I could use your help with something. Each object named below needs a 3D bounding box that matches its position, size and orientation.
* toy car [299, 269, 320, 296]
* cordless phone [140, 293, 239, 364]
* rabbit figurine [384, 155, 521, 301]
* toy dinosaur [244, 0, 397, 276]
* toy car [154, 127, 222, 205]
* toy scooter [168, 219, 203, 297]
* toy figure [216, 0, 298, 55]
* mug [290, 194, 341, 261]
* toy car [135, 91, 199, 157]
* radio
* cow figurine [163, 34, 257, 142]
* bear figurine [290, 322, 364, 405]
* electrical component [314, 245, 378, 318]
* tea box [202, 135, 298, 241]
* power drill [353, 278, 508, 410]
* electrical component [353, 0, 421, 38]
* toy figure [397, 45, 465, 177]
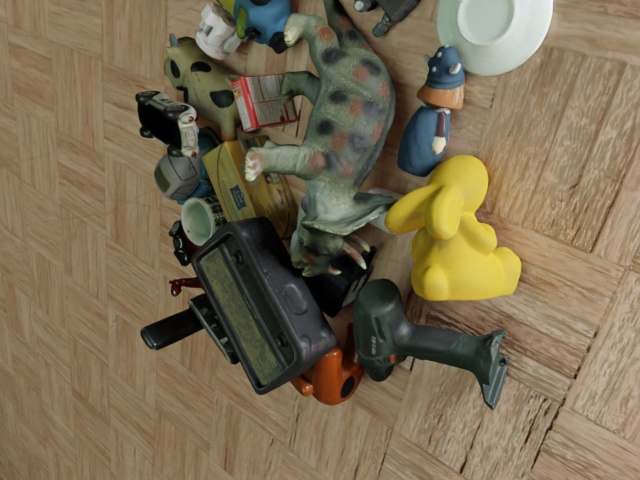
[{"bbox_3d":[-0.074,0.068,0.901,0.202,0.053,0.089,9,122,33],"label":"toy car"},{"bbox_3d":[-0.219,0.177,0.972,0.146,0.184,0.088,53,126,12],"label":"cordless phone"},{"bbox_3d":[0.151,-0.017,0.639,0.122,0.162,0.173,10,94,50],"label":"rabbit figurine"},{"bbox_3d":[0.027,-0.151,0.672,0.192,0.131,0.404,15,87,1],"label":"toy dinosaur"},{"bbox_3d":[-0.235,-0.120,0.934,0.162,0.103,0.109,-32,83,40],"label":"toy car"},{"bbox_3d":[-0.220,0.032,0.954,0.075,0.135,0.183,-11,97,42],"label":"toy scooter"},{"bbox_3d":[-0.100,-0.339,0.760,0.180,0.082,0.089,53,138,7],"label":"toy figure"},{"bbox_3d":[-0.002,-0.002,0.787,0.081,0.109,0.107,29,135,21],"label":"mug"},{"bbox_3d":[-0.244,-0.189,0.859,0.202,0.056,0.073,32,131,44],"label":"toy car"},{"bbox_3d":[-0.083,0.087,0.761,0.131,0.073,0.229,-41,75,40],"label":"radio"},{"bbox_3d":[-0.181,-0.250,0.855,0.195,0.085,0.127,33,130,29],"label":"cow figurine"},{"bbox_3d":[-0.025,0.176,0.861,0.196,0.120,0.131,23,116,37],"label":"bear figurine"},{"bbox_3d":[0.039,0.050,0.788,0.048,0.075,0.119,36,129,24],"label":"electrical component"},{"bbox_3d":[-0.103,-0.071,0.846,0.068,0.098,0.169,-20,90,41],"label":"tea box"},{"bbox_3d":[0.141,0.149,0.719,0.208,0.086,0.231,18,145,32],"label":"power drill"},{"bbox_3d":[0.081,-0.306,0.645,0.102,0.045,0.078,-32,83,42],"label":"electrical component"},{"bbox_3d":[0.136,-0.154,0.647,0.064,0.058,0.154,28,117,22],"label":"toy figure"}]
